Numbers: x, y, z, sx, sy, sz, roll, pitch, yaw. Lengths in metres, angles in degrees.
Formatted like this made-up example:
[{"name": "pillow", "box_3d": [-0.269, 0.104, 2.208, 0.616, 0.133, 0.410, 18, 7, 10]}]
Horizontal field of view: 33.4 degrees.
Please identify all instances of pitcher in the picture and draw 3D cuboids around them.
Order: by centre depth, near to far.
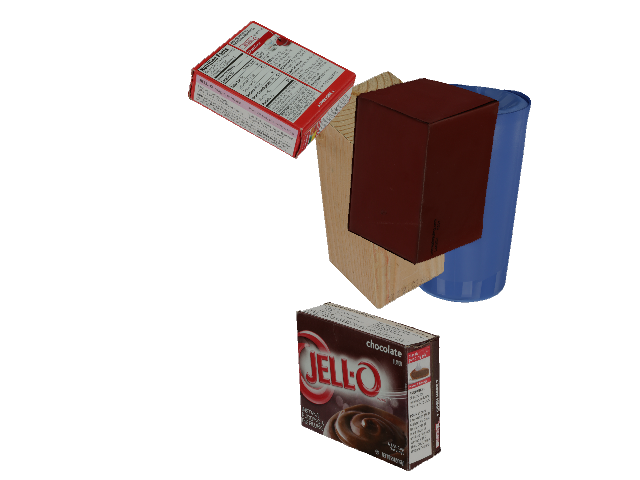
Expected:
[{"name": "pitcher", "box_3d": [0.165, -0.051, 1.238, 0.149, 0.243, 0.145, -9, 24, -20]}]

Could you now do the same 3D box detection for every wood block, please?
[{"name": "wood block", "box_3d": [0.060, -0.046, 1.039, 0.090, 0.206, 0.091, -28, 49, -20]}]

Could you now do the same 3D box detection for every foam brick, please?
[{"name": "foam brick", "box_3d": [0.051, -0.037, 0.541, 0.052, 0.078, 0.051, -19, 35, -38]}]

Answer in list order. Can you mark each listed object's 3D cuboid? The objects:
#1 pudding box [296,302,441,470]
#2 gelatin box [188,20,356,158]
[{"name": "pudding box", "box_3d": [0.032, 0.099, 0.749, 0.039, 0.090, 0.114, -17, 20, -42]}, {"name": "gelatin box", "box_3d": [-0.033, -0.103, 0.719, 0.089, 0.030, 0.073, 29, 50, 13]}]
